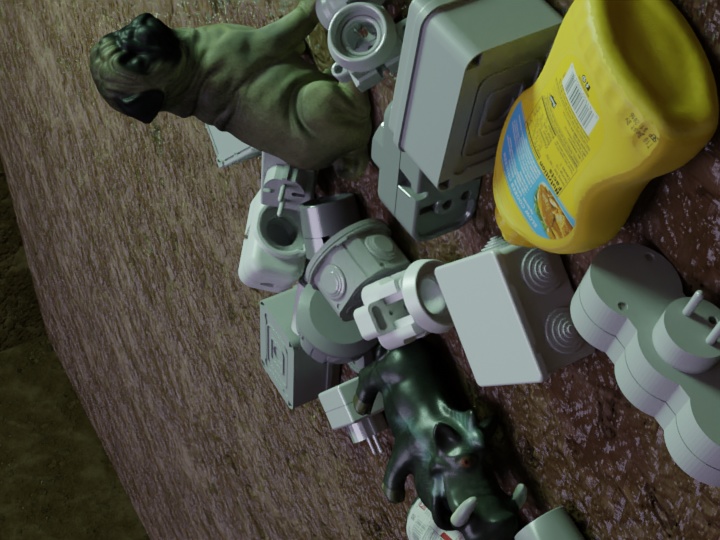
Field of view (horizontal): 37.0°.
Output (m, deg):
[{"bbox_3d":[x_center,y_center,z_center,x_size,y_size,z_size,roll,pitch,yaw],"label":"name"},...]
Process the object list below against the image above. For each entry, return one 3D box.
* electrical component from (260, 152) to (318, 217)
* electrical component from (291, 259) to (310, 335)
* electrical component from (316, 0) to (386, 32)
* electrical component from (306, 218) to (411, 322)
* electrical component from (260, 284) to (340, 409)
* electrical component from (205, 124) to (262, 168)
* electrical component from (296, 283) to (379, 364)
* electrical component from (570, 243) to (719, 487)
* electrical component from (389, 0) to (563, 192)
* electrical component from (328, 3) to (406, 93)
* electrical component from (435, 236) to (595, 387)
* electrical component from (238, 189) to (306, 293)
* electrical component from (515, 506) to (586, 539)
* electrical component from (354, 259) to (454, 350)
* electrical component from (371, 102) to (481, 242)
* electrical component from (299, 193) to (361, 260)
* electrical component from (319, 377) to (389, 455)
[{"bbox_3d":[-0.064,-0.081,0.951,0.083,0.047,0.075,99,-179,-51],"label":"electrical component"},{"bbox_3d":[-0.039,0.021,1.029,0.043,0.043,0.081,40,128,49],"label":"electrical component"},{"bbox_3d":[-0.005,-0.195,0.774,0.046,0.040,0.040,-25,86,61],"label":"electrical component"},{"bbox_3d":[0.000,0.000,0.882,0.051,0.080,0.080,53,153,23],"label":"electrical component"},{"bbox_3d":[-0.061,0.079,1.117,0.078,0.057,0.113,52,152,35],"label":"electrical component"},{"bbox_3d":[-0.099,-0.141,1.014,0.096,0.061,0.061,-13,98,60],"label":"electrical component"},{"bbox_3d":[-0.019,0.044,0.962,0.080,0.080,0.051,63,162,14],"label":"electrical component"},{"bbox_3d":[0.170,0.039,0.564,0.138,0.052,0.073,57,155,27],"label":"electrical component"},{"bbox_3d":[0.067,-0.112,0.633,0.057,0.078,0.113,52,153,28],"label":"electrical component"},{"bbox_3d":[0.005,-0.156,0.745,0.048,0.066,0.055,64,-169,12],"label":"electrical component"},{"bbox_3d":[0.102,0.026,0.712,0.099,0.048,0.100,69,158,0],"label":"electrical component"},{"bbox_3d":[-0.078,-0.033,1.019,0.059,0.054,0.095,141,139,-67],"label":"electrical component"},{"bbox_3d":[0.148,0.225,0.789,0.077,0.043,0.079,58,155,25],"label":"electrical component"},{"bbox_3d":[0.043,0.025,0.819,0.057,0.078,0.058,-25,87,47],"label":"electrical component"},{"bbox_3d":[0.046,-0.076,0.742,0.059,0.054,0.095,52,152,35],"label":"electrical component"},{"bbox_3d":[-0.024,-0.039,0.936,0.055,0.055,0.047,13,117,64],"label":"electrical component"},{"bbox_3d":[0.003,0.143,1.040,0.076,0.047,0.066,66,157,5],"label":"electrical component"}]
